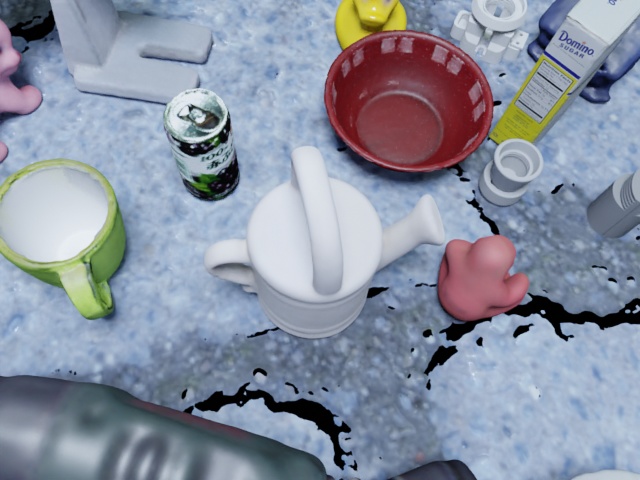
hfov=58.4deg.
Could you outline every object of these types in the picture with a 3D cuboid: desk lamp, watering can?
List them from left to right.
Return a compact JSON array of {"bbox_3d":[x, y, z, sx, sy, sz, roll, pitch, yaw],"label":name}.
[{"bbox_3d":[-0.215,-0.236,0.505,0.203,0.213,0.118,9,67,1],"label":"desk lamp"},{"bbox_3d":[0.003,-0.001,0.429,0.173,0.194,0.101,-28,71,-14],"label":"watering can"}]

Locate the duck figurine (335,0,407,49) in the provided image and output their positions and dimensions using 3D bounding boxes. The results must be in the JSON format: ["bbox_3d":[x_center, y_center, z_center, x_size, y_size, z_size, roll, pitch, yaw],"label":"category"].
[{"bbox_3d":[0.056,-0.247,0.593,0.077,0.086,0.104,7,67,0],"label":"duck figurine"}]

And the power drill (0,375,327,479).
[{"bbox_3d":[-0.112,0.139,0.357,0.229,0.208,0.075,13,67,3],"label":"power drill"}]

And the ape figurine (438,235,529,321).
[{"bbox_3d":[0.137,0.026,0.480,0.076,0.092,0.077,-35,73,-16],"label":"ape figurine"}]

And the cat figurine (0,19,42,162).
[{"bbox_3d":[-0.314,-0.150,0.516,0.067,0.118,0.128,16,67,4],"label":"cat figurine"}]

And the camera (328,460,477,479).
[{"bbox_3d":[0.057,0.220,0.390,0.137,0.101,0.143,-18,69,-10],"label":"camera"}]

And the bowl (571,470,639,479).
[{"bbox_3d":[0.205,0.250,0.399,0.167,0.075,0.167,1,67,-2],"label":"bowl"}]

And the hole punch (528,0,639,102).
[{"bbox_3d":[0.290,-0.217,0.590,0.101,0.091,0.108,-41,75,-17],"label":"hole punch"}]
